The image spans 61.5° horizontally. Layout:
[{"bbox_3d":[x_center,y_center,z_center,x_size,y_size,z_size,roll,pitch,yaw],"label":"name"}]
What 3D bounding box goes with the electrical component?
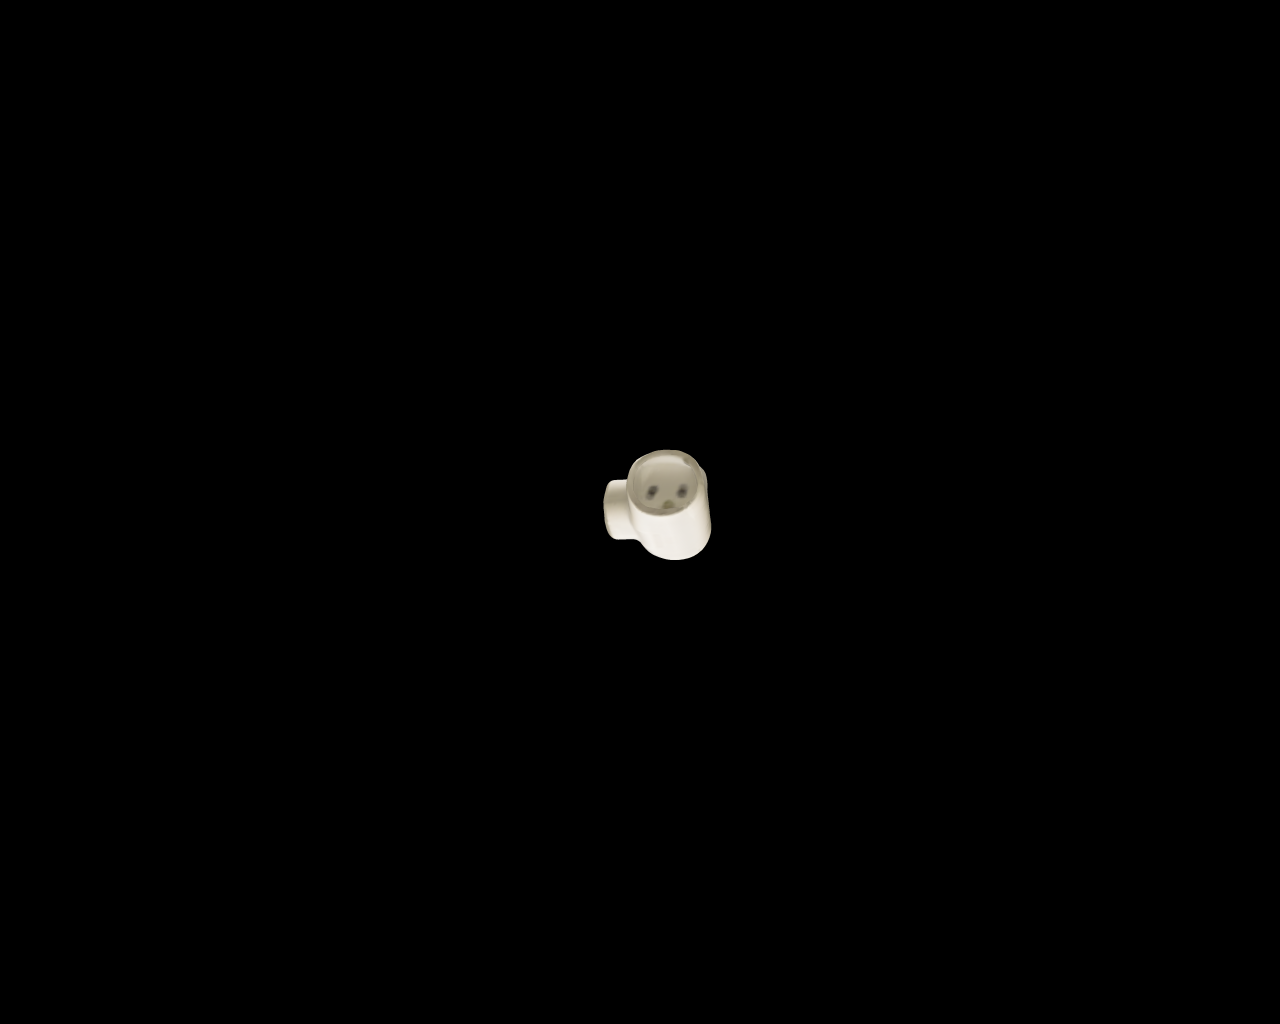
[{"bbox_3d":[0.001,-0.003,0.650,0.079,0.043,0.077,-3,-22,7],"label":"electrical component"}]
